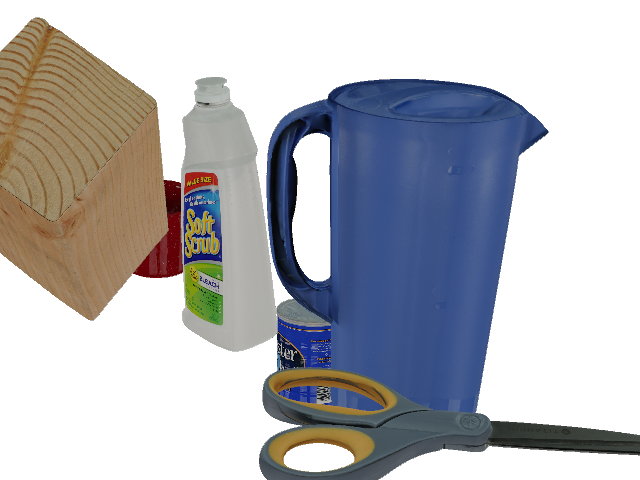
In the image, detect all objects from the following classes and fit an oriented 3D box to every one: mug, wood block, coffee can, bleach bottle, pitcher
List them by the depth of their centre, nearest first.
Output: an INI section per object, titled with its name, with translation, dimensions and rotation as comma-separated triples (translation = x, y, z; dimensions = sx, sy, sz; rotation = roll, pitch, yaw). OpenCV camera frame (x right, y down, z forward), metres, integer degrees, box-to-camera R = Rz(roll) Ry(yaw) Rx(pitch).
[wood block]
translation = -0.159, -0.034, 0.668
dimensions = 0.090, 0.090, 0.206
rotation = 36, -19, 7
[pitcher]
translation = 0.055, 0.013, 0.746
dimensions = 0.149, 0.243, 0.144
rotation = 17, 24, 35
[bleach bottle]
translation = -0.094, -0.027, 0.988
dimensions = 0.067, 0.251, 0.103
rotation = -21, 30, -34
[mug]
translation = -0.186, -0.017, 1.179
dimensions = 0.093, 0.081, 0.117
rotation = -13, 32, -30
[coffee can]
translation = -0.010, 0.160, 1.481
dimensions = 0.103, 0.140, 0.103
rotation = 1, 17, 0

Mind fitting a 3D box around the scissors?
[scissors]
translation = 0.059, 0.101, 0.508
dimensions = 0.202, 0.016, 0.096
rotation = 11, 31, 20
